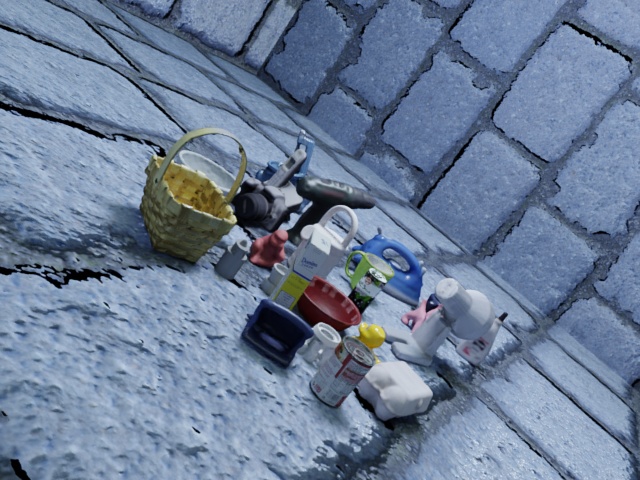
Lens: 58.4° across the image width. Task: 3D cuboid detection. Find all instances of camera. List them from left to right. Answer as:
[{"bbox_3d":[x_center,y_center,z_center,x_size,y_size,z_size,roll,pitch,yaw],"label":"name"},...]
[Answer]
[{"bbox_3d":[-0.160,-0.100,1.446,0.143,0.100,0.137,42,17,18],"label":"camera"}]

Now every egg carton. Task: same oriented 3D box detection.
[{"bbox_3d":[0.141,0.281,1.064,0.107,0.069,0.151,46,19,30],"label":"egg carton"}]

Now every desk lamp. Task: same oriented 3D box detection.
[{"bbox_3d":[0.287,0.192,1.350,0.204,0.213,0.117,22,21,-40],"label":"desk lamp"}]

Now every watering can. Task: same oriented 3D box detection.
[{"bbox_3d":[0.014,0.006,1.341,0.101,0.194,0.173,39,16,8],"label":"watering can"}]

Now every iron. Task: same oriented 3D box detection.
[{"bbox_3d":[0.222,0.076,1.668,0.259,0.141,0.118,33,16,-12],"label":"iron"}]

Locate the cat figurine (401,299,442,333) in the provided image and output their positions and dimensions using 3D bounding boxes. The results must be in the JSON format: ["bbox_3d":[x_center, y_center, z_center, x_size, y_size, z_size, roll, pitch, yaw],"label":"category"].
[{"bbox_3d":[0.285,0.205,1.482,0.067,0.117,0.127,26,19,-32],"label":"cat figurine"}]

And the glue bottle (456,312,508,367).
[{"bbox_3d":[0.454,0.262,1.571,0.078,0.173,0.037,36,16,0],"label":"glue bottle"}]

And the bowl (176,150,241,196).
[{"bbox_3d":[-0.276,-0.135,1.354,0.168,0.074,0.167,33,16,-11],"label":"bowl"}]

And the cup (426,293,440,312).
[{"bbox_3d":[0.308,0.207,1.565,0.118,0.095,0.091,16,26,-50],"label":"cup"}]

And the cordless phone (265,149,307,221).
[{"bbox_3d":[-0.088,-0.161,1.614,0.094,0.185,0.147,20,23,-44],"label":"cordless phone"}]

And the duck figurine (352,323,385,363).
[{"bbox_3d":[0.097,0.211,1.138,0.078,0.086,0.104,22,22,-41],"label":"duck figurine"}]

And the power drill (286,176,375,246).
[{"bbox_3d":[0.012,-0.069,1.521,0.230,0.208,0.075,24,20,-36],"label":"power drill"}]

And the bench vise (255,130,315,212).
[{"bbox_3d":[-0.063,-0.213,1.745,0.208,0.219,0.121,27,18,-28],"label":"bench vise"}]

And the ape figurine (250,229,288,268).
[{"bbox_3d":[-0.105,0.015,1.257,0.078,0.092,0.076,37,16,2],"label":"ape figurine"}]

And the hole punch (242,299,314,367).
[{"bbox_3d":[-0.068,0.142,0.982,0.109,0.091,0.101,35,16,-4],"label":"hole punch"}]
